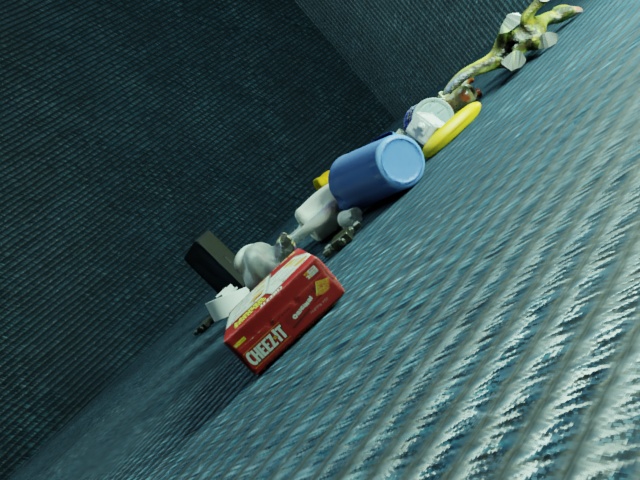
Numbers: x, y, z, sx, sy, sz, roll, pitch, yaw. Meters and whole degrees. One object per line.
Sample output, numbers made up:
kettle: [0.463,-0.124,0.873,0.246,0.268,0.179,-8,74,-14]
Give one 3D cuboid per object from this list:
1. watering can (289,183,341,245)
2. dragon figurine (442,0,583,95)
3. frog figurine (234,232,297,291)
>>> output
watering can: [0.004,-0.067,1.325,0.225,0.104,0.347,-41,4,-4]
dragon figurine: [0.479,-0.484,1.314,0.408,0.122,0.244,-31,0,12]
frog figurine: [-0.108,0.062,0.956,0.158,0.125,0.135,-12,-37,39]
